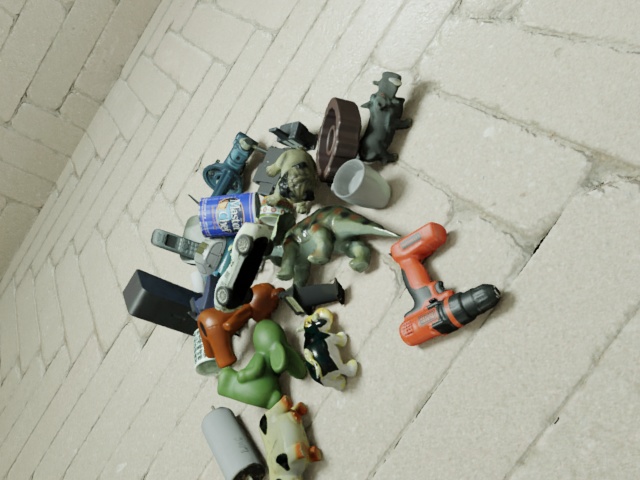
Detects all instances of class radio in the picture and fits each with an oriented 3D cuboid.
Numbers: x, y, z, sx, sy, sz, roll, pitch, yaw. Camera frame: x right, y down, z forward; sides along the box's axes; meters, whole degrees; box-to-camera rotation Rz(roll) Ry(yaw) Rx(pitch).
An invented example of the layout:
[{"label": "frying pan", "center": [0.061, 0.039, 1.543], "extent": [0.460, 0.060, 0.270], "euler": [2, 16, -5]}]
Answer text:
[{"label": "radio", "center": [-0.362, 0.159, 1.317], "extent": [0.073, 0.229, 0.131], "euler": [-57, 37, 4]}]

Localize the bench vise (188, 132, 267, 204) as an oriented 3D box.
[{"label": "bench vise", "center": [-0.248, -0.169, 1.444], "extent": [0.224, 0.128, 0.240], "euler": [-24, 36, 46]}]

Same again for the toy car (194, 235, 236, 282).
[{"label": "toy car", "center": [-0.264, 0.043, 1.374], "extent": [0.109, 0.103, 0.161], "euler": [21, 87, 49]}]

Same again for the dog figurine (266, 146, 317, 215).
[{"label": "dog figurine", "center": [-0.043, -0.151, 1.173], "extent": [0.190, 0.121, 0.172], "euler": [142, 129, -71]}]

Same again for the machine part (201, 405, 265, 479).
[{"label": "machine part", "center": [-0.180, 0.423, 1.094], "extent": [0.079, 0.079, 0.243], "euler": [-58, 39, 6]}]

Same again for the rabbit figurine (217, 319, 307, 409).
[{"label": "rabbit figurine", "center": [-0.113, 0.246, 1.086], "extent": [0.159, 0.121, 0.170], "euler": [4, 75, 41]}]

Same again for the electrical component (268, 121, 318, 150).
[{"label": "electrical component", "center": [-0.071, -0.260, 1.321], "extent": [0.075, 0.119, 0.047], "euler": [-3, 68, 49]}]

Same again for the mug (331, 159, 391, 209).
[{"label": "mug", "center": [0.083, -0.099, 1.078], "extent": [0.110, 0.107, 0.081], "euler": [-18, 57, 45]}]

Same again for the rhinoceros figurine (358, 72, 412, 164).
[{"label": "rhinoceros figurine", "center": [0.127, -0.249, 1.111], "extent": [0.073, 0.112, 0.190], "euler": [18, 91, 52]}]

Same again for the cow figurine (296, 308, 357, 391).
[{"label": "cow figurine", "center": [-0.001, 0.195, 1.014], "extent": [0.068, 0.098, 0.167], "euler": [-49, 42, 25]}]

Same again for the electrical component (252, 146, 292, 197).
[{"label": "electrical component", "center": [-0.108, -0.168, 1.358], "extent": [0.115, 0.058, 0.134], "euler": [12, 78, 51]}]

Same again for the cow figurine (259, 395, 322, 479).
[{"label": "cow figurine", "center": [-0.065, 0.401, 0.980], "extent": [0.127, 0.085, 0.195], "euler": [-38, 48, 18]}]

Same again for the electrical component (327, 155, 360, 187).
[{"label": "electrical component", "center": [0.056, -0.152, 1.201], "extent": [0.094, 0.021, 0.063], "euler": [-57, 40, 7]}]

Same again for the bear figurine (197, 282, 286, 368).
[{"label": "bear figurine", "center": [-0.165, 0.175, 1.183], "extent": [0.120, 0.196, 0.131], "euler": [7, 114, 56]}]

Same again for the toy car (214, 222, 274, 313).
[{"label": "toy car", "center": [-0.155, 0.057, 1.081], "extent": [0.056, 0.073, 0.201], "euler": [35, 108, 34]}]

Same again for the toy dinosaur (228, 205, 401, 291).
[{"label": "toy dinosaur", "center": [-0.001, -0.007, 1.118], "extent": [0.405, 0.131, 0.192], "euler": [-20, 53, 31]}]

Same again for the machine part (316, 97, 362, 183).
[{"label": "machine part", "center": [0.038, -0.208, 1.137], "extent": [0.179, 0.056, 0.179], "euler": [-174, 90, -76]}]

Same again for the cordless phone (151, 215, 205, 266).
[{"label": "cordless phone", "center": [-0.363, -0.014, 1.448], "extent": [0.089, 0.184, 0.146], "euler": [-19, 57, 45]}]

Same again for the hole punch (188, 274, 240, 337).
[{"label": "hole punch", "center": [-0.235, 0.154, 1.267], "extent": [0.092, 0.142, 0.116], "euler": [-51, 29, 8]}]

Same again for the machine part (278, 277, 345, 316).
[{"label": "machine part", "center": [-0.012, 0.118, 1.094], "extent": [0.139, 0.084, 0.039], "euler": [-18, 32, 31]}]
